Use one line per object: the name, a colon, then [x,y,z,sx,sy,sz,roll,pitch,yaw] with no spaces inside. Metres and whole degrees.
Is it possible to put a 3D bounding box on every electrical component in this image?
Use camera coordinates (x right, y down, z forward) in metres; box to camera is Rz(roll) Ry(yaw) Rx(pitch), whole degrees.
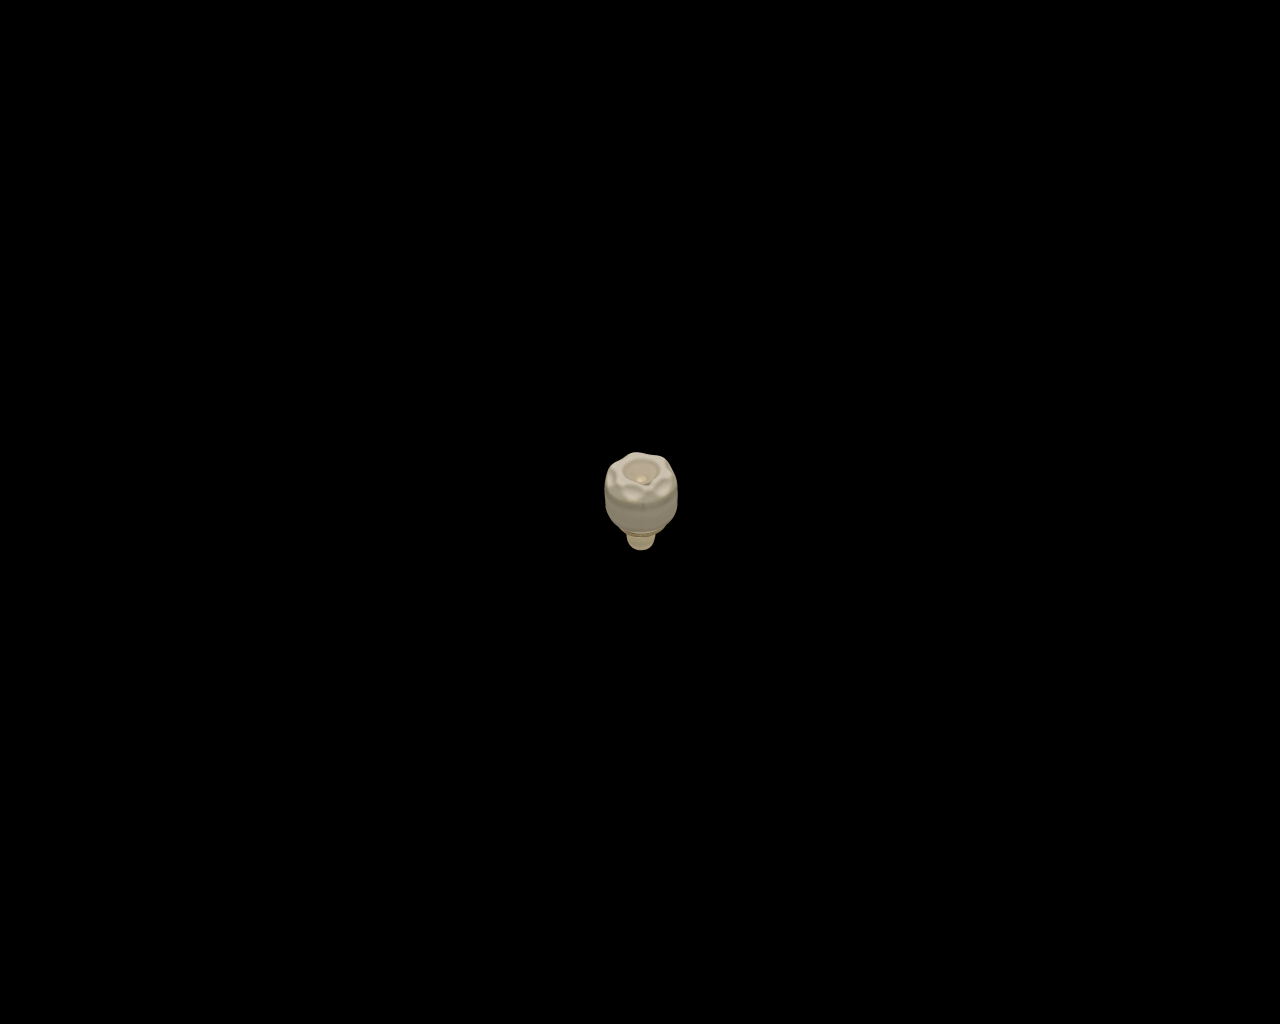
electrical component: [0.001,-0.003,0.650,0.043,0.062,0.043,0,41,0]
